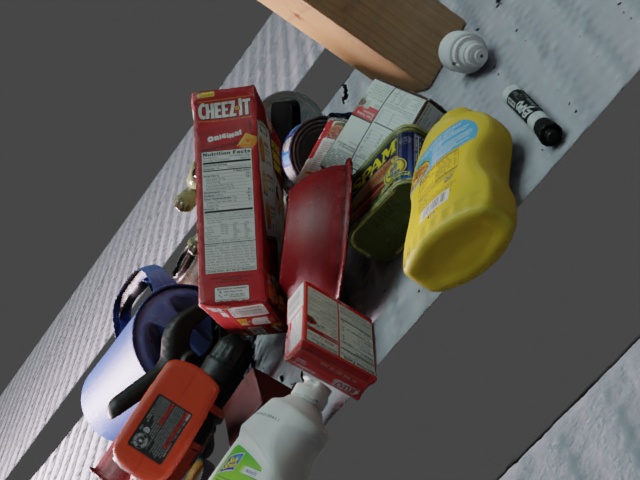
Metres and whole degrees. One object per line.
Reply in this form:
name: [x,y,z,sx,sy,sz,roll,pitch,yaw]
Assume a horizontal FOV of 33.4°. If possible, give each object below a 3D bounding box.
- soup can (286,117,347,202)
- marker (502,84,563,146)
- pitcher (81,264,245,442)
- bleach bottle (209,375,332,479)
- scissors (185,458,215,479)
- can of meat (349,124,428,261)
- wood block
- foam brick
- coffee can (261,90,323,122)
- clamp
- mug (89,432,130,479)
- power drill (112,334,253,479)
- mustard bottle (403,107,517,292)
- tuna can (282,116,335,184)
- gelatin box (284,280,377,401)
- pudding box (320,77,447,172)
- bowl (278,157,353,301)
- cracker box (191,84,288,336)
soup can: [0.015,-0.071,1.147,0.102,0.068,0.069,-62,17,-13]
marker: [0.169,-0.100,0.854,0.020,0.020,0.121,-53,18,16]
pitcher: [-0.197,0.145,1.243,0.243,0.145,0.149,-41,27,51]
bleach bottle: [-0.058,0.222,0.846,0.103,0.068,0.250,9,60,49]
scissors: [-0.107,0.249,1.017,0.202,0.016,0.096,-28,34,58]
can of meat: [0.069,-0.040,0.968,0.102,0.057,0.084,-47,23,34]
wood block: [0.040,-0.251,1.157,0.090,0.206,0.091,-61,17,-9]
foam brick: [-0.049,0.159,0.954,0.053,0.051,0.078,-54,17,9]
coffee can: [-0.063,-0.139,1.424,0.103,0.102,0.140,-61,17,-10]
clamp: [-0.130,0.140,1.109,0.171,0.120,0.039,-58,25,-18]
mug: [-0.183,0.239,1.148,0.081,0.093,0.117,-56,-19,-12]
power drill: [-0.122,0.160,0.991,0.184,0.057,0.187,-60,-7,-11]
mustard bottle: [0.113,-0.050,0.857,0.096,0.058,0.191,-45,21,34]
tuna can: [0.001,-0.095,1.199,0.086,0.086,0.034,-62,16,-14]
gelatin box: [0.008,0.083,0.889,0.030,0.073,0.089,-51,19,25]
pudding box: [0.063,-0.099,1.066,0.090,0.039,0.113,33,93,47]
bowl: [-0.006,0.001,0.986,0.162,0.055,0.162,-175,91,-88]
cracker box: [-0.078,-0.023,1.059,0.164,0.072,0.214,66,-161,-74]
